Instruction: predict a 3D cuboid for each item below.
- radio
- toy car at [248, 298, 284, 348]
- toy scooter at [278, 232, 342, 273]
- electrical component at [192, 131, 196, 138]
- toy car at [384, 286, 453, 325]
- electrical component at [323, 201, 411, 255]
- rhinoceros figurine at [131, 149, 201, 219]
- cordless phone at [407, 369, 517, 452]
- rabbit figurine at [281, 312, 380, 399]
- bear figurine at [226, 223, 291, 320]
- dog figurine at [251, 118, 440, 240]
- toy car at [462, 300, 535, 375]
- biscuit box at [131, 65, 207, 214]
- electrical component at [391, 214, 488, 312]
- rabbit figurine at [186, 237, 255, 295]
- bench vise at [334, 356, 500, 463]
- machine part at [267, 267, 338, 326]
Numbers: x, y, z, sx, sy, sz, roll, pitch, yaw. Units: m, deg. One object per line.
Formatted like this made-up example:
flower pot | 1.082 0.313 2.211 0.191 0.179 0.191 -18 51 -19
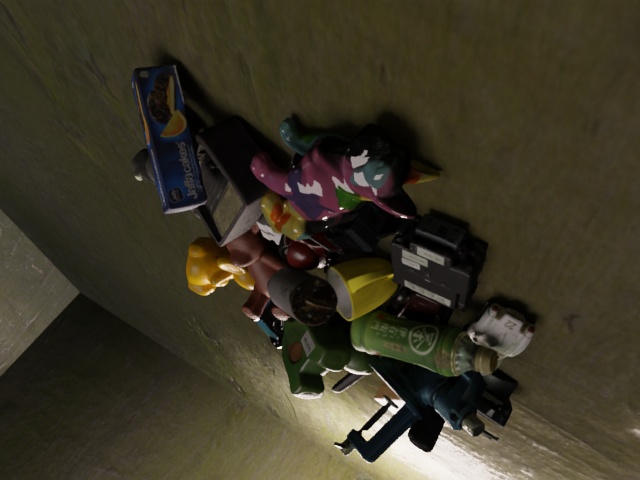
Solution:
radio | -0.147 -0.085 0.849 0.131 0.073 0.229 55 153 3
toy car | -0.090 0.156 1.184 0.161 0.109 0.103 44 -171 -20
toy scooter | -0.002 -0.003 0.847 0.135 0.075 0.183 25 148 18
electrical component | -0.213 -0.179 0.849 0.102 0.045 0.078 45 -179 -11
toy car | 0.155 0.115 0.871 0.089 0.053 0.202 26 157 9
electrical component | 0.065 -0.022 0.726 0.047 0.075 0.119 43 158 -17
rhinoceros figurine | -0.265 -0.108 1.005 0.190 0.073 0.112 34 165 0
cordless phone | 0.241 0.294 0.915 0.147 0.184 0.088 34 150 6
rabbit figurine | 0.020 0.193 0.930 0.170 0.121 0.159 15 -158 -36
bear figurine | -0.124 0.051 1.031 0.120 0.132 0.195 -3 142 34
dog figurine | 0.032 -0.062 0.662 0.219 0.108 0.191 18 140 29
toy car | 0.253 0.150 0.804 0.074 0.056 0.201 31 154 11
biscuit box | -0.216 -0.141 0.769 0.063 0.059 0.202 -6 98 66
electrical component | 0.156 0.026 0.715 0.115 0.058 0.134 24 151 21
rabbit figurine | -0.192 0.049 1.157 0.173 0.122 0.162 21 144 1
bench vise | 0.135 0.263 0.838 0.224 0.240 0.128 44 173 39
machine part | -0.034 0.089 0.885 0.079 0.079 0.243 43 171 -14
